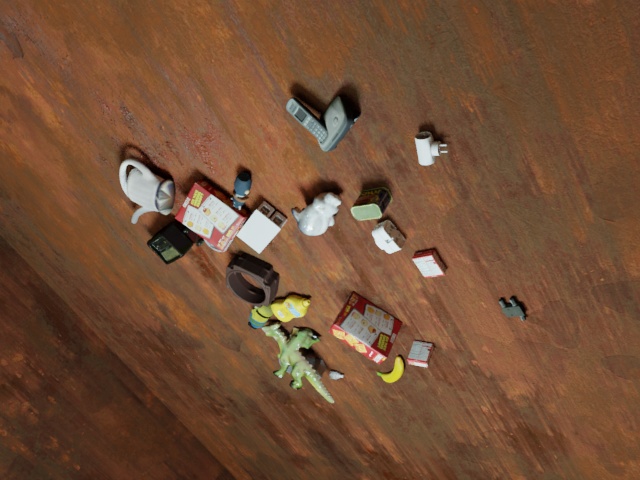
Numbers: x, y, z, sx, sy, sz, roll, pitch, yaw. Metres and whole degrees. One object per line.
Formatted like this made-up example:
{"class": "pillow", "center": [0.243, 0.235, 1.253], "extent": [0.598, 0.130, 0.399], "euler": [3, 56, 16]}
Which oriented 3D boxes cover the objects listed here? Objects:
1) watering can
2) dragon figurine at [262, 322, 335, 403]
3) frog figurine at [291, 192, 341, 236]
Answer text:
{"class": "watering can", "center": [-0.654, -0.160, 1.958], "extent": [0.225, 0.106, 0.339], "euler": [22, 137, 12]}
{"class": "dragon figurine", "center": [-0.074, 0.481, 2.140], "extent": [0.413, 0.124, 0.238], "euler": [28, 115, 16]}
{"class": "frog figurine", "center": [0.005, -0.081, 1.607], "extent": [0.158, 0.125, 0.136], "euler": [-16, 151, 31]}
